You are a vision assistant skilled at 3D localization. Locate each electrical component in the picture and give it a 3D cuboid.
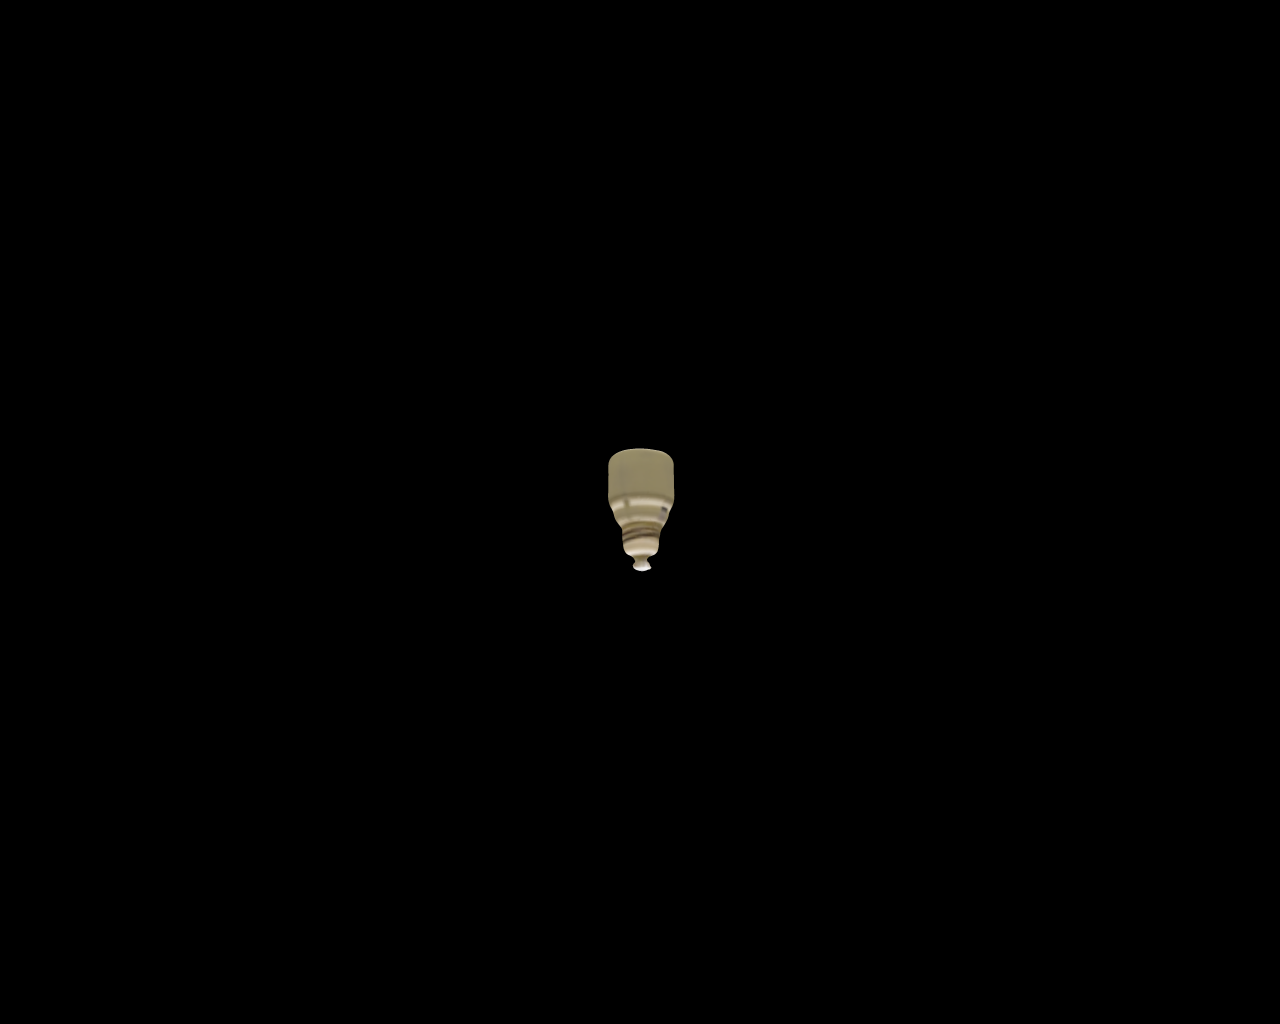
[{"bbox_3d":[0.001,-0.003,0.650,0.040,0.078,0.040,0,-15,0],"label":"electrical component"}]
